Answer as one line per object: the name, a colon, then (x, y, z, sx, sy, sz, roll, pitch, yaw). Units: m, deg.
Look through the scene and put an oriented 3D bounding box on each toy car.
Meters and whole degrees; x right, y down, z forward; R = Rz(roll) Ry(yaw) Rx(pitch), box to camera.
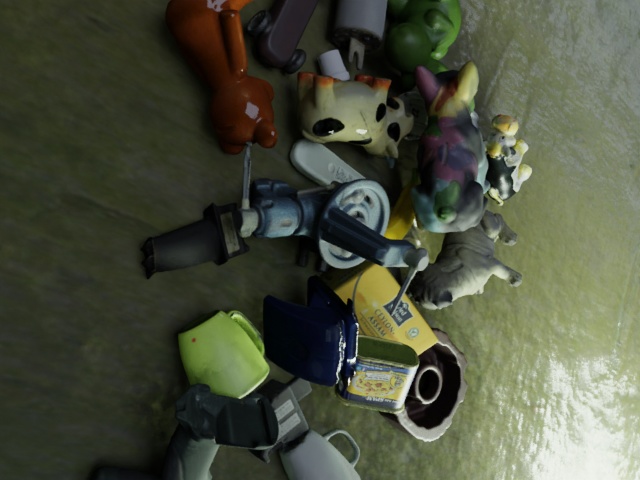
toy car: (0.204, -0.197, 0.908, 0.201, 0.056, 0.073, 6, 85, -35)
toy car: (-0.034, -0.327, 0.743, 0.089, 0.053, 0.202, 33, 73, -39)

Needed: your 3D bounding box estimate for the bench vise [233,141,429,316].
bench vise: (0.021, -0.017, 0.654, 0.223, 0.241, 0.128, 8, 106, -44)

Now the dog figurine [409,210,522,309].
dog figurine: (0.214, 0.019, 0.855, 0.190, 0.121, 0.172, 0, 65, -38)

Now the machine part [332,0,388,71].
machine part: (0.064, -0.374, 0.801, 0.079, 0.079, 0.243, 12, 83, -35)

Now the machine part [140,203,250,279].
machine part: (-0.153, 0.003, 0.659, 0.139, 0.039, 0.084, -24, 110, -36)

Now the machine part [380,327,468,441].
machine part: (0.163, 0.229, 0.868, 0.179, 0.056, 0.179, 0, 90, -36)

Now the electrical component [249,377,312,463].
electrical component: (-0.051, 0.228, 0.719, 0.119, 0.048, 0.074, -27, 105, -32)

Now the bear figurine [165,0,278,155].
bear figurine: (-0.097, -0.212, 0.656, 0.132, 0.120, 0.195, -42, 114, -33)

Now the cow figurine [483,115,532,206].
cow figurine: (0.321, -0.140, 0.960, 0.098, 0.068, 0.167, -54, 140, -16)

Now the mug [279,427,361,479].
mug: (0.003, 0.303, 0.736, 0.109, 0.081, 0.107, -40, 103, -24)

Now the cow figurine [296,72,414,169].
cow figurine: (0.056, -0.170, 0.768, 0.195, 0.086, 0.127, -6, 117, -33)

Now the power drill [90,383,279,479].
power drill: (-0.126, 0.262, 0.604, 0.232, 0.086, 0.207, 21, 119, -26)

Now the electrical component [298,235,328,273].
electrical component: (-0.002, -0.002, 0.776, 0.063, 0.021, 0.094, 19, 78, -33)

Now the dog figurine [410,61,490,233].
dog figurine: (0.186, -0.143, 0.786, 0.191, 0.109, 0.218, -59, 143, -48)

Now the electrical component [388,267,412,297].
electrical component: (0.107, 0.054, 0.838, 0.078, 0.045, 0.102, -11, 95, -37)

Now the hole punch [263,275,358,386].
hole punch: (-0.013, 0.123, 0.694, 0.092, 0.116, 0.142, -17, 125, -31)

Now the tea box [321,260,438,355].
tea box: (0.084, 0.103, 0.784, 0.098, 0.068, 0.169, -37, 112, 6)

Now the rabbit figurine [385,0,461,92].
rabbit figurine: (0.145, -0.308, 0.836, 0.170, 0.121, 0.158, -55, 141, -40)
